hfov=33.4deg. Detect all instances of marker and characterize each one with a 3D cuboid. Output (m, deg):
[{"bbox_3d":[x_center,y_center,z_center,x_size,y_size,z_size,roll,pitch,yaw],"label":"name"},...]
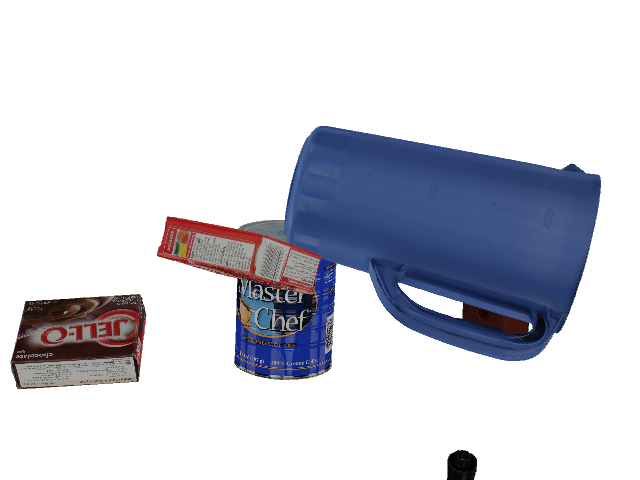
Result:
[{"bbox_3d":[0.088,0.182,0.699,0.020,0.121,0.020,1,36,-1],"label":"marker"}]

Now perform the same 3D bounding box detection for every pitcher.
[{"bbox_3d":[0.096,-0.008,0.871,0.243,0.145,0.149,14,16,7],"label":"pitcher"}]

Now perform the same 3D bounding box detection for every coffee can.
[{"bbox_3d":[-0.035,0.058,1.088,0.103,0.140,0.103,3,14,-1],"label":"coffee can"}]

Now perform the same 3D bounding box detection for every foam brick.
[{"bbox_3d":[0.182,0.070,1.104,0.053,0.078,0.051,13,19,42],"label":"foam brick"}]

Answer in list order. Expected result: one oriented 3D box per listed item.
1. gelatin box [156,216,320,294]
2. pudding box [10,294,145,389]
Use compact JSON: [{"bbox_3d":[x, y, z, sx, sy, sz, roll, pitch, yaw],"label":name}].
[{"bbox_3d":[-0.051,0.011,0.697,0.073,0.030,0.089,12,-5,26],"label":"gelatin box"},{"bbox_3d":[-0.221,0.093,0.984,0.113,0.039,0.090,-5,33,-2],"label":"pudding box"}]
